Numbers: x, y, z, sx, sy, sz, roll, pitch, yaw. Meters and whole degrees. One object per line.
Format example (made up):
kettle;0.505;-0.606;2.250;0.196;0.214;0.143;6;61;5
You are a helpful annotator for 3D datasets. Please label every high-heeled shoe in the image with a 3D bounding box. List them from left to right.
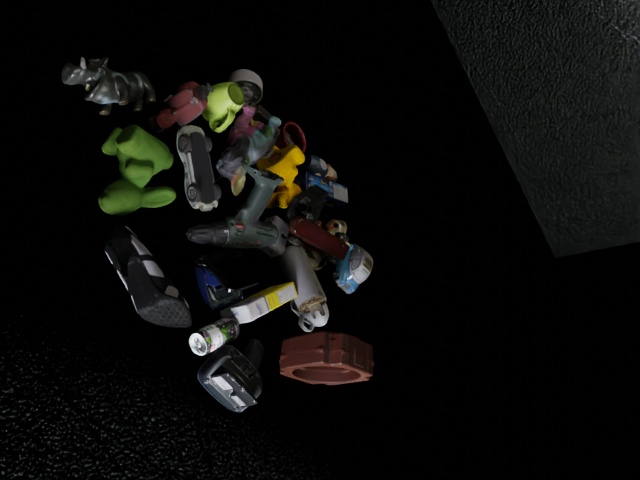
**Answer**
high-heeled shoe;-0.343;0.075;1.086;0.248;0.086;0.145;60;3;-47

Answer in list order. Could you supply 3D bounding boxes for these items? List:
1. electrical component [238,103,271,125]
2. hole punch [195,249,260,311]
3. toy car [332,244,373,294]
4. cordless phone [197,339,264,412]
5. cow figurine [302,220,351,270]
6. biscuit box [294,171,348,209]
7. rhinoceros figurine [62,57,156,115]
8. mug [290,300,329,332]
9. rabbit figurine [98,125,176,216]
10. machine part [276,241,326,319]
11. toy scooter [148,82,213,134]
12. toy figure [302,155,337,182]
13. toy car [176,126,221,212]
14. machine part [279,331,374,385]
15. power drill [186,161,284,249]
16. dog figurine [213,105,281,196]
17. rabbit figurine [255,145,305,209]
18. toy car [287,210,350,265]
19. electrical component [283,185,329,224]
electrical component;-0.167;-0.323;1.427;0.102;0.078;0.045;39;46;-49
hole punch;-0.219;0.089;1.219;0.116;0.092;0.142;50;35;17
toy car;0.105;0.076;1.616;0.109;0.103;0.162;45;44;-32
cordless phone;-0.181;0.273;1.206;0.146;0.089;0.184;53;30;-25
cow figurine;0.020;0.010;1.536;0.195;0.086;0.127;-51;136;-39
biscuit box;0.001;-0.146;1.595;0.202;0.063;0.059;14;67;-49
rhinoceros figurine;-0.426;-0.318;1.094;0.190;0.073;0.112;-12;88;-54
mug;-0.020;0.194;1.428;0.107;0.081;0.109;51;37;-43
rabbit figurine;-0.377;-0.122;1.080;0.159;0.121;0.170;37;68;-48
machine part;-0.049;0.098;1.375;0.079;0.079;0.243;18;37;-48
toy scooter;-0.296;-0.309;1.209;0.075;0.135;0.184;54;39;-22
toy figure;0.007;-0.208;1.632;0.154;0.058;0.064;25;77;-47
toy car;-0.282;-0.164;1.240;0.073;0.056;0.201;-8;87;-49
machine part;0.016;0.294;1.334;0.200;0.201;0.087;31;50;-43
power drill;-0.178;-0.073;1.245;0.232;0.086;0.207;13;99;-41
dog figurine;-0.192;-0.212;1.334;0.108;0.191;0.219;28;77;-3
rabbit figurine;-0.095;-0.149;1.434;0.173;0.122;0.162;65;35;-44
toy car;-0.003;-0.004;1.407;0.202;0.053;0.089;29;80;-38
electrical component;-0.043;-0.073;1.460;0.058;0.134;0.115;36;39;13
